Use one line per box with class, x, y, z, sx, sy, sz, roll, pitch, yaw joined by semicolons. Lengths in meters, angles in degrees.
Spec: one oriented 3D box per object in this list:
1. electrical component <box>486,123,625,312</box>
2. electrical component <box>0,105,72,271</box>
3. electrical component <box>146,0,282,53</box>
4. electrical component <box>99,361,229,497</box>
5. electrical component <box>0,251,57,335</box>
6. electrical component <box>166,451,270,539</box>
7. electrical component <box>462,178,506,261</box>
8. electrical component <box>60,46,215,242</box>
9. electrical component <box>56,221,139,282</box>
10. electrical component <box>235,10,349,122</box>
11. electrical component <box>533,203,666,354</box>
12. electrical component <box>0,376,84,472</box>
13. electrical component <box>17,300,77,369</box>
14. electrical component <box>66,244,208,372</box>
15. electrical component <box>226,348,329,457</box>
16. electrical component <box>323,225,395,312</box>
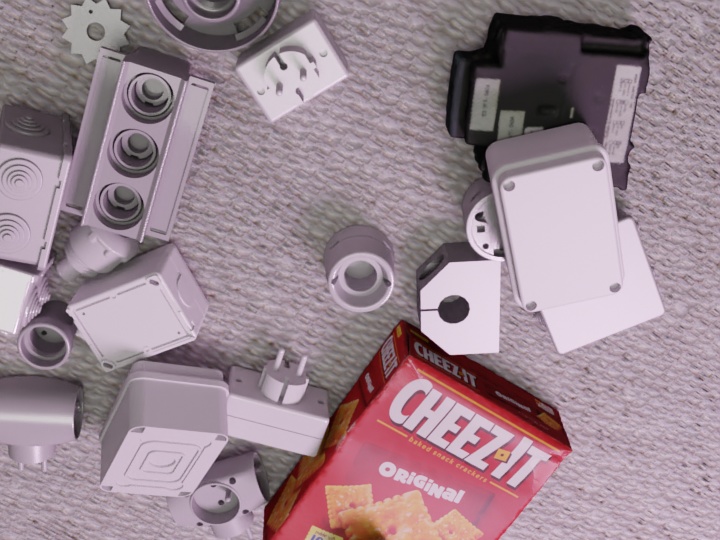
electrical component;0.135;-0.035;0.741;0.078;0.057;0.113;-13;119;5
electrical component;-0.236;-0.060;0.752;0.048;0.099;0.099;11;114;-21
electrical component;-0.097;-0.200;0.727;0.099;0.064;0.099;0;128;0
electrical component;-0.153;0.124;0.831;0.078;0.057;0.113;10;141;-23
electrical component;-0.276;0.005;0.779;0.100;0.099;0.048;18;99;-10
electrical component;-0.113;0.197;0.901;0.077;0.044;0.079;-16;114;5
electrical component;0.104;-0.041;0.803;0.055;0.047;0.055;-1;114;-2
electrical component;-0.156;-0.091;0.760;0.079;0.063;0.121;16;112;-10
electrical component;-0.200;-0.015;0.803;0.062;0.048;0.048;-37;111;20
electrical component;-0.047;-0.136;0.738;0.066;0.076;0.047;-29;112;10
electrical component;0.174;0.004;0.825;0.100;0.048;0.099;-22;113;7
electrical component;-0.264;0.128;0.864;0.077;0.043;0.079;4;114;-4
electrical component;-0.239;0.049;0.828;0.040;0.046;0.040;-1;114;-2
electrical component;-0.172;0.029;0.818;0.096;0.061;0.061;-20;114;15
electrical component;-0.064;0.097;0.856;0.083;0.047;0.075;16;112;-9
electrical component;0.000;0.000;0.816;0.055;0.047;0.055;-1;114;-2
